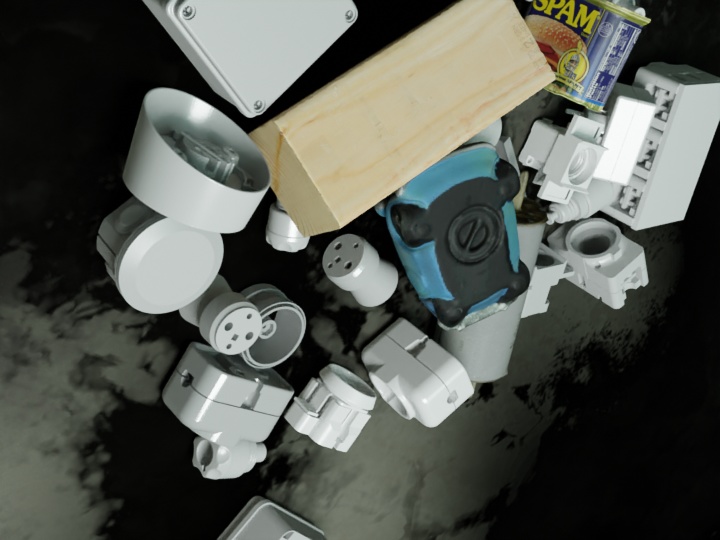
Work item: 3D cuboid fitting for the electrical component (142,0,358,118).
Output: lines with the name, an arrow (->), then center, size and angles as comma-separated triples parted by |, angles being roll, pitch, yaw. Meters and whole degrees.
electrical component -> -0.072, -0.178, 0.712 | 0.108, 0.056, 0.108 | -46, 138, -7

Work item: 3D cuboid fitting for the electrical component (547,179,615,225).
electrical component -> 0.212, -0.068, 1.053 | 0.078, 0.040, 0.040 | -32, 134, -21

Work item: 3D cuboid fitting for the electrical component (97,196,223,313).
electrical component -> -0.142, -0.014, 0.762 | 0.080, 0.051, 0.080 | -23, 134, -26

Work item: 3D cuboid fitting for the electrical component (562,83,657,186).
electrical component -> 0.227, -0.133, 1.014 | 0.076, 0.047, 0.083 | 13, 117, -3

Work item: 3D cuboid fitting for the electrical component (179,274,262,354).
electrical component -> -0.107, 0.034, 0.826 | 0.045, 0.055, 0.045 | -23, 130, -29

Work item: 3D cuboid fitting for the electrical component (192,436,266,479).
electrical component -> -0.108, 0.156, 0.917 | 0.062, 0.043, 0.043 | 9, 111, -47

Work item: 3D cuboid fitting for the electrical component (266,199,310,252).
electrical component -> -0.053, -0.047, 0.835 | 0.035, 0.035, 0.061 | -8, 119, -38

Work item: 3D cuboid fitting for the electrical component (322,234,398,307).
electrical component -> 0.000, 0.000, 0.907 | 0.045, 0.045, 0.055 | -51, 138, -1

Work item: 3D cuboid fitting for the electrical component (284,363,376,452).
electrical component -> -0.022, 0.121, 0.961 | 0.078, 0.058, 0.057 | 26, 101, -48

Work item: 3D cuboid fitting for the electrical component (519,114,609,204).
electrical component -> 0.184, -0.105, 0.985 | 0.042, 0.064, 0.081 | 8, 112, -45

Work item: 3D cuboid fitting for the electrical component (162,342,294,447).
electrical component -> -0.109, 0.103, 0.873 | 0.095, 0.054, 0.059 | 23, 101, -47

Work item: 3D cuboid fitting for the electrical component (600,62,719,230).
electrical component -> 0.298, -0.125, 1.072 | 0.089, 0.062, 0.150 | -12, 124, -41

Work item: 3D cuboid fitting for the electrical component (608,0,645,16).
electrical component -> 0.218, -0.227, 0.933 | 0.048, 0.062, 0.048 | -22, 130, -29

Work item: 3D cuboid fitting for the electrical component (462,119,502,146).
electrical component -> 0.075, -0.124, 0.891 | 0.081, 0.043, 0.043 | 9, 110, -44

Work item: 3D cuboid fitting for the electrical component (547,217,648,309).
electrical component -> 0.237, -0.013, 1.076 | 0.050, 0.089, 0.055 | -39, 136, -15

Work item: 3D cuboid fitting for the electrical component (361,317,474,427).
electrical component -> 0.048, 0.095, 0.976 | 0.059, 0.095, 0.053 | -40, 136, -14

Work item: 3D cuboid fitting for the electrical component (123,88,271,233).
electrical component -> -0.109, -0.071, 0.725 | 0.099, 0.099, 0.064 | 6, 119, -44

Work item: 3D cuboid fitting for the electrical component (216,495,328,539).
electrical component -> -0.078, 0.269, 1.012 | 0.078, 0.057, 0.113 | -50, 138, -3

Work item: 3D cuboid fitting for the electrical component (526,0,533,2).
electrical component -> 0.124, -0.254, 0.832 | 0.096, 0.062, 0.061 | -51, 138, -2

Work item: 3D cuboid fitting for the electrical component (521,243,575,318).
electrical component -> 0.167, 0.010, 1.066 | 0.081, 0.042, 0.063 | -11, 127, -36
